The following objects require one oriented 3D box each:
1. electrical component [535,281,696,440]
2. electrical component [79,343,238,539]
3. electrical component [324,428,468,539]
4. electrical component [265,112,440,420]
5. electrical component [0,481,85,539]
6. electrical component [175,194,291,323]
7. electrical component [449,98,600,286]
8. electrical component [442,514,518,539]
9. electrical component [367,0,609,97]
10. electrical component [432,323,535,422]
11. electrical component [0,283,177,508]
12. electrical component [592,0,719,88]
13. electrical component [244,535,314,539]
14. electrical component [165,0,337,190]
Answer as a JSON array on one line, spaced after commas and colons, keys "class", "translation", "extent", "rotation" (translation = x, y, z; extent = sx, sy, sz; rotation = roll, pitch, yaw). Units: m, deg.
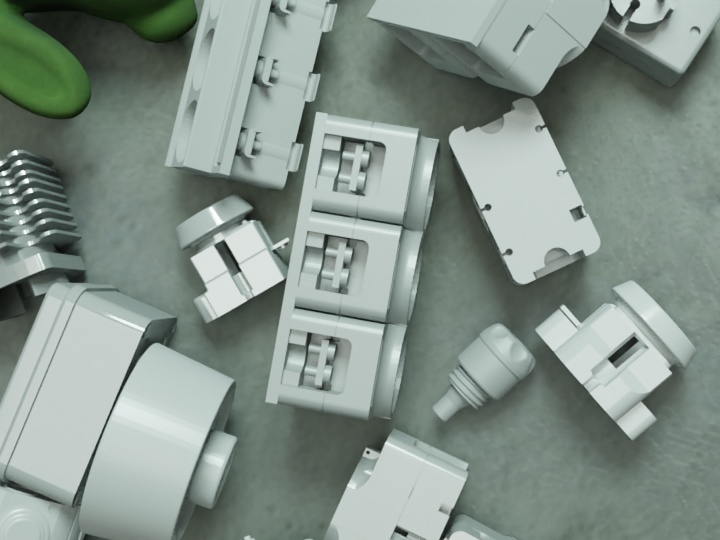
[{"class": "electrical component", "translation": [0.142, 0.043, 0.582], "extent": [0.057, 0.058, 0.078], "rotation": [-42, 84, 6]}, {"class": "electrical component", "translation": [-0.101, 0.100, 0.584], "extent": [0.060, 0.108, 0.108], "rotation": [20, 90, 1]}, {"class": "electrical component", "translation": [0.016, 0.138, 0.595], "extent": [0.056, 0.050, 0.089], "rotation": [24, 90, 6]}, {"class": "electrical component", "translation": [0.000, 0.000, 0.582], "extent": [0.062, 0.089, 0.150], "rotation": [10, 89, 7]}, {"class": "electrical component", "translation": [-0.194, 0.144, 0.604], "extent": [0.080, 0.080, 0.051], "rotation": [17, 85, 7]}, {"class": "electrical component", "translation": [-0.074, -0.010, 0.614], "extent": [0.066, 0.048, 0.055], "rotation": [-30, 92, 4]}, {"class": "electrical component", "translation": [0.089, -0.041, 0.591], "extent": [0.050, 0.056, 0.089], "rotation": [-25, 86, 4]}, {"class": "electrical component", "translation": [0.081, 0.177, 0.584], "extent": [0.089, 0.056, 0.050], "rotation": [28, 91, 6]}, {"class": "electrical component", "translation": [0.098, -0.189, 0.564], "extent": [0.060, 0.105, 0.186], "rotation": [31, 92, -34]}, {"class": "electrical component", "translation": [0.066, 0.060, 0.601], "extent": [0.061, 0.035, 0.035], "rotation": [-44, 84, 6]}, {"class": "electrical component", "translation": [-0.156, 0.066, 0.603], "extent": [0.057, 0.078, 0.113], "rotation": [23, 90, 4]}, {"class": "electrical component", "translation": [0.151, -0.146, 0.578], "extent": [0.083, 0.076, 0.047], "rotation": [33, 91, 6]}, {"class": "electrical component", "translation": [-0.047, 0.192, 0.595], "extent": [0.062, 0.061, 0.096], "rotation": [-17, 86, 5]}, {"class": "electrical component", "translation": [-0.060, -0.109, 0.602], "extent": [0.063, 0.079, 0.121], "rotation": [14, 90, -24]}]
